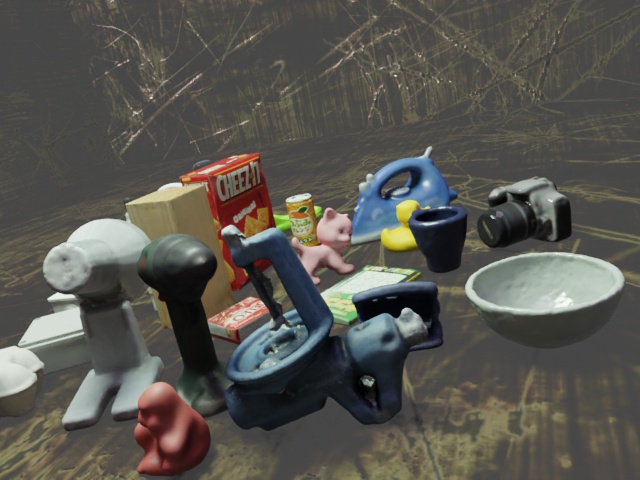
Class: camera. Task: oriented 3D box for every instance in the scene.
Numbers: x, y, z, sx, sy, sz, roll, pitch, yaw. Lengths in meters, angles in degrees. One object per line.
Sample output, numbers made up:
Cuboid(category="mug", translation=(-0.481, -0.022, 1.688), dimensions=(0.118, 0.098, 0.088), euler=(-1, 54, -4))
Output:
Cuboid(category="camera", translation=(0.323, -0.046, 0.960), dimensions=(0.137, 0.101, 0.142), euler=(-18, 18, -20))

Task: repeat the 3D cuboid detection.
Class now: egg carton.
Cuboid(category="egg carton", translation=(-0.438, 0.195, 0.737), dimensions=(0.150, 0.069, 0.107), euler=(-16, 17, -13))

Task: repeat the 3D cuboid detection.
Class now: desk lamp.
Cuboid(category="desk lamp", translation=(-0.269, 0.088, 0.721), dimensions=(0.118, 0.214, 0.203), euler=(-12, 17, -3))

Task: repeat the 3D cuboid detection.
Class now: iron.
Cuboid(category="iron", translation=(0.151, -0.093, 1.154), dimensions=(0.259, 0.141, 0.118), euler=(-21, 19, -29))

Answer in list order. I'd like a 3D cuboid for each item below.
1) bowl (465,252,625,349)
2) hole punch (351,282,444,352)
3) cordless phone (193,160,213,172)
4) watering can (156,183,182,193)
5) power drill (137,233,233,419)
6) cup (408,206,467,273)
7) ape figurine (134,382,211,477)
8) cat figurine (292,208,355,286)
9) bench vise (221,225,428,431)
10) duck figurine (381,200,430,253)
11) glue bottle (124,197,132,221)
Cuboid(category="bowl", translation=(0.255, 0.076, 0.653), dimensions=(0.167, 0.075, 0.167), euler=(-11, 17, 4))
Cuboid(category="hole punch", translation=(0.094, 0.082, 0.712), dimensions=(0.108, 0.091, 0.101), euler=(-9, 17, 7))
Cuboid(category="cordless phone", translation=(-0.294, -0.089, 1.361), dimensions=(0.148, 0.185, 0.093), euler=(-20, 19, -26))
Cuboid(category="watering can", translation=(-0.247, -0.009, 1.055), dimensions=(0.101, 0.194, 0.172), euler=(-18, 18, -21))
Cuboid(category="power drill", translation=(-0.144, 0.087, 0.651), dimensions=(0.076, 0.208, 0.228), euler=(-20, 19, -26))
Cuboid(category="cup", translation=(0.184, 0.000, 0.913), dimensions=(0.092, 0.095, 0.117), euler=(-18, 18, -19))
Cuboid(category="ape figurine", translation=(-0.149, 0.180, 0.554), dimensions=(0.076, 0.092, 0.077), euler=(-18, 18, -19))
Cuboid(category="cat figurine", translation=(0.009, 0.003, 0.978), dimensions=(0.128, 0.118, 0.067), euler=(-19, 19, -24))
Cuboid(category="bench vise", translation=(-0.008, 0.077, 0.574), dimensions=(0.207, 0.220, 0.121), euler=(-15, 17, -11))
Cuboid(category="duck figurine", translation=(0.159, -0.028, 1.037), dimensions=(0.104, 0.086, 0.077), euler=(-13, 17, -5))
Cuboid(category="glue bottle", translation=(-0.359, -0.002, 1.143), dimensions=(0.078, 0.173, 0.037), euler=(-6, 18, 18))
